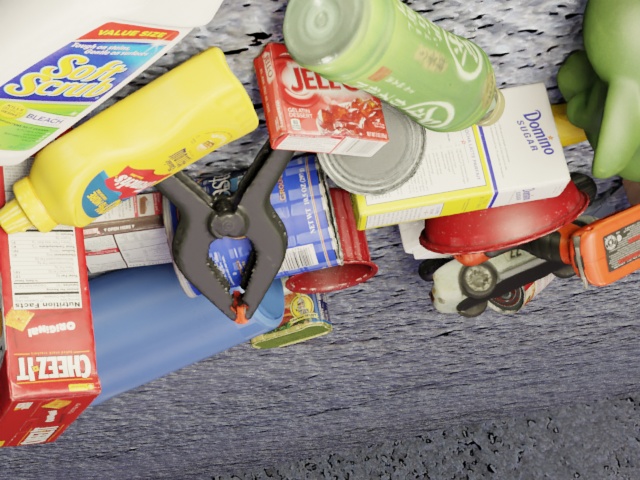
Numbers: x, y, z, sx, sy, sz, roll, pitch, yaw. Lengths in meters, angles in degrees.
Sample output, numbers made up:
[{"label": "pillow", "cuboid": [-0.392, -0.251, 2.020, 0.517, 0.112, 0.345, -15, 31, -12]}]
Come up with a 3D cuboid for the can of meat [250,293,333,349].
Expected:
[{"label": "can of meat", "cuboid": [-0.040, 0.075, 1.243, 0.102, 0.084, 0.057, -18, 160, 21]}]

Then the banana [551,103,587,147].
[{"label": "banana", "cuboid": [0.180, -0.089, 0.956, 0.198, 0.037, 0.069, -13, 162, 6]}]

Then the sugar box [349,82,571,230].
[{"label": "sugar box", "cuboid": [0.109, -0.070, 0.888, 0.176, 0.093, 0.048, -8, 162, -6]}]

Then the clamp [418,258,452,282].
[{"label": "clamp", "cuboid": [0.198, -0.008, 1.191, 0.172, 0.039, 0.120, -30, -179, 32]}]

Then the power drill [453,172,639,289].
[{"label": "power drill", "cuboid": [0.242, -0.015, 1.020, 0.184, 0.057, 0.188, -25, -162, -24]}]

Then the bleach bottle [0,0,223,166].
[{"label": "bleach bottle", "cuboid": [-0.145, -0.126, 0.632, 0.251, 0.068, 0.102, -27, 156, 34]}]

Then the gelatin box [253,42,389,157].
[{"label": "gelatin box", "cuboid": [0.001, -0.101, 0.768, 0.089, 0.073, 0.030, 2, 156, -32]}]

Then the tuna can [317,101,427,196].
[{"label": "tuna can", "cuboid": [0.040, -0.078, 0.831, 0.086, 0.086, 0.033, -12, -175, 5]}]

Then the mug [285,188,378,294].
[{"label": "mug", "cuboid": [-0.007, 0.001, 1.048, 0.117, 0.081, 0.093, -5, 161, -17]}]

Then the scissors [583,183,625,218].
[{"label": "scissors", "cuboid": [0.308, -0.042, 1.201, 0.096, 0.016, 0.202, -11, 161, 2]}]

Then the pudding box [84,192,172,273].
[{"label": "pudding box", "cuboid": [-0.182, -0.006, 1.000, 0.090, 0.039, 0.113, -8, 164, -6]}]

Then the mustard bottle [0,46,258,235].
[{"label": "mustard bottle", "cuboid": [-0.138, -0.060, 0.743, 0.191, 0.058, 0.096, -30, 171, -2]}]

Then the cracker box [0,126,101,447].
[{"label": "cracker box", "cuboid": [-0.226, 0.038, 0.825, 0.072, 0.214, 0.164, -1, 159, -26]}]

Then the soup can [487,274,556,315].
[{"label": "soup can", "cuboid": [0.233, 0.031, 1.231, 0.102, 0.068, 0.069, -36, 179, -37]}]

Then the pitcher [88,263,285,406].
[{"label": "pitcher", "cuboid": [-0.162, 0.075, 1.135, 0.243, 0.149, 0.145, -21, 144, 18]}]

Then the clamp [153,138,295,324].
[{"label": "clamp", "cuboid": [-0.086, -0.024, 0.853, 0.164, 0.036, 0.210, -2, 122, -8]}]

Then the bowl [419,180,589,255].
[{"label": "bowl", "cuboid": [0.163, -0.043, 0.989, 0.162, 0.055, 0.162, -16, -164, 5]}]

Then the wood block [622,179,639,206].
[{"label": "wood block", "cuboid": [0.351, -0.070, 1.007, 0.091, 0.090, 0.206, -12, 158, 5]}]

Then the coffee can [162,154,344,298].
[{"label": "coffee can", "cuboid": [-0.058, -0.013, 0.945, 0.140, 0.103, 0.103, -12, 161, 4]}]
